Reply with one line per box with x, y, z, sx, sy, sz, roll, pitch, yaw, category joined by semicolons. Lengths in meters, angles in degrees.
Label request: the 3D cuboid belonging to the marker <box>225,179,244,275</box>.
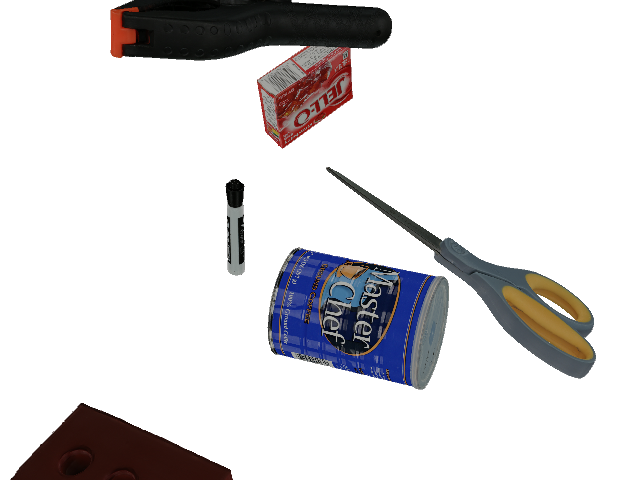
-0.089;-0.014;1.115;0.020;0.121;0.020;2;41;-2;marker

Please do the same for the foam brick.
-0.077;0.112;0.429;0.078;0.051;0.052;18;44;23;foam brick

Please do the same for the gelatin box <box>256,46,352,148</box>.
-0.012;-0.135;0.957;0.089;0.030;0.073;-37;-27;-18;gelatin box

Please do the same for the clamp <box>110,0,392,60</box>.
-0.055;-0.140;0.665;0.171;0.039;0.120;-7;22;-27;clamp

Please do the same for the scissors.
0.098;0.011;0.680;0.202;0.016;0.096;43;29;21;scissors

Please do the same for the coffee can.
0.036;0.070;0.968;0.140;0.103;0.102;11;3;17;coffee can
